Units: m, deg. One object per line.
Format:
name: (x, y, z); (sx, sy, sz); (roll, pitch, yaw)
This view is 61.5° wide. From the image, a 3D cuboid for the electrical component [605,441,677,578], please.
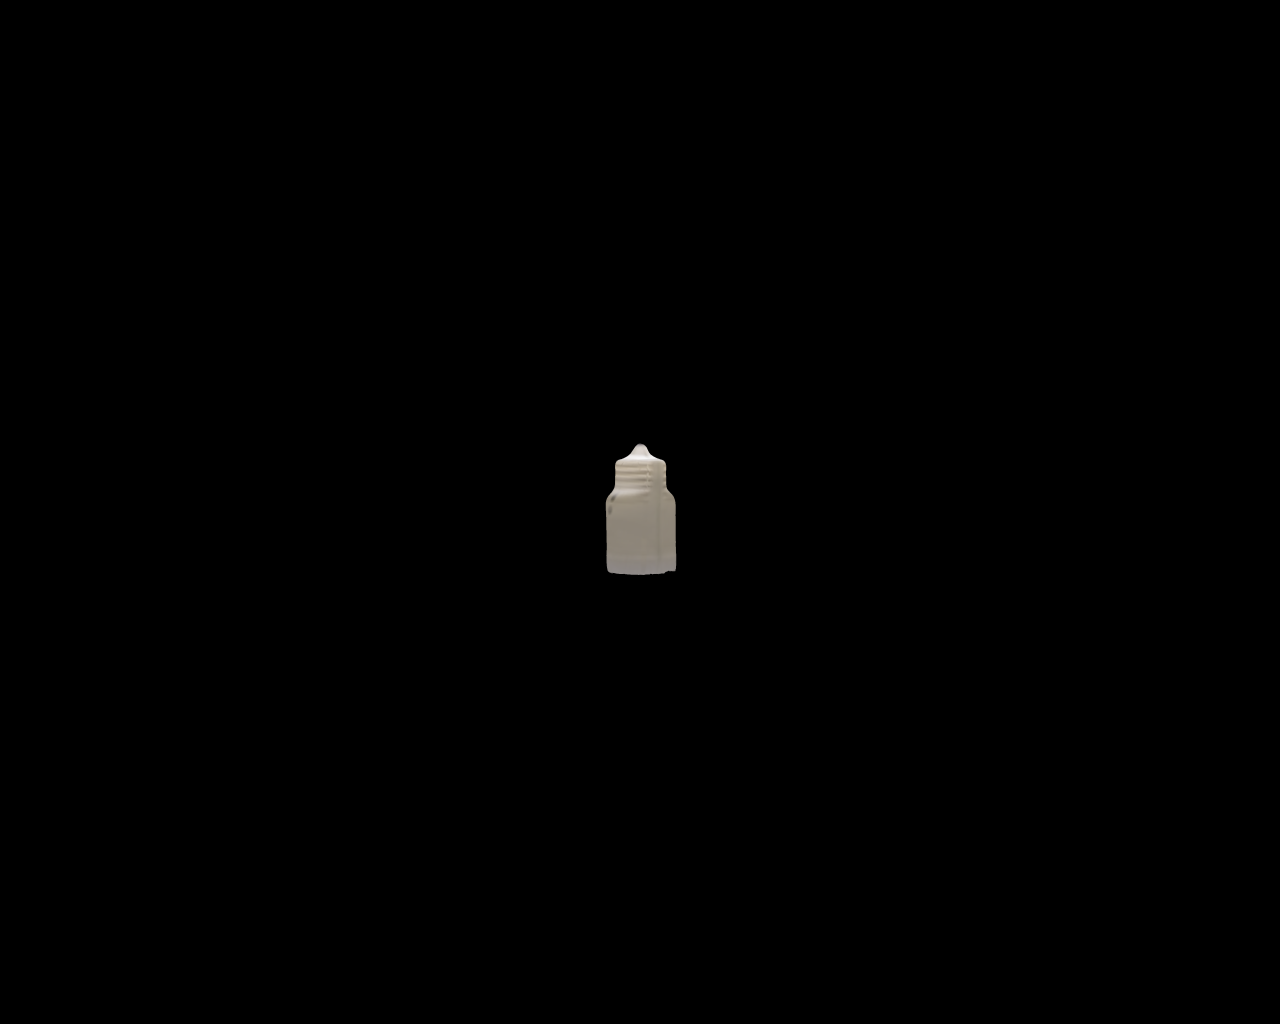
electrical component: (0.001, -0.003, 0.650); (0.043, 0.081, 0.043); (0, 3, 0)
